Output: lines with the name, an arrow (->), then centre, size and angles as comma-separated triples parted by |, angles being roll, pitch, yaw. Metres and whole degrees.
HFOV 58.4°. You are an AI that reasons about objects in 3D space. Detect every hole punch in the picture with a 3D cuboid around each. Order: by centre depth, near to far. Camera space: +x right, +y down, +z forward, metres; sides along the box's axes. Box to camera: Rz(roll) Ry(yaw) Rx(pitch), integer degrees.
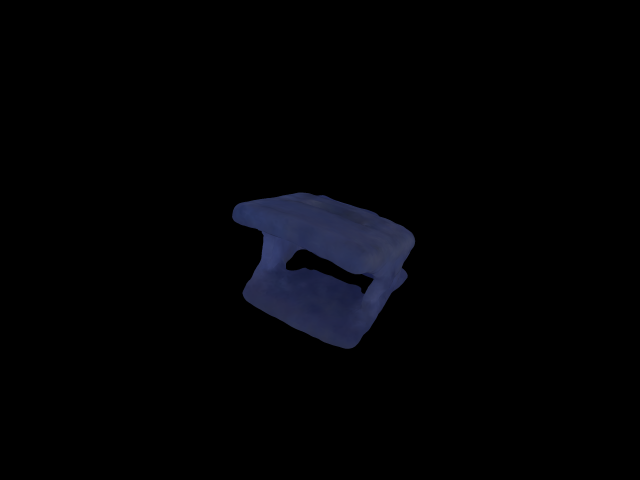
hole punch -> 0.004, 0.001, 0.400 | 0.108, 0.091, 0.101 | 22, 45, 24
